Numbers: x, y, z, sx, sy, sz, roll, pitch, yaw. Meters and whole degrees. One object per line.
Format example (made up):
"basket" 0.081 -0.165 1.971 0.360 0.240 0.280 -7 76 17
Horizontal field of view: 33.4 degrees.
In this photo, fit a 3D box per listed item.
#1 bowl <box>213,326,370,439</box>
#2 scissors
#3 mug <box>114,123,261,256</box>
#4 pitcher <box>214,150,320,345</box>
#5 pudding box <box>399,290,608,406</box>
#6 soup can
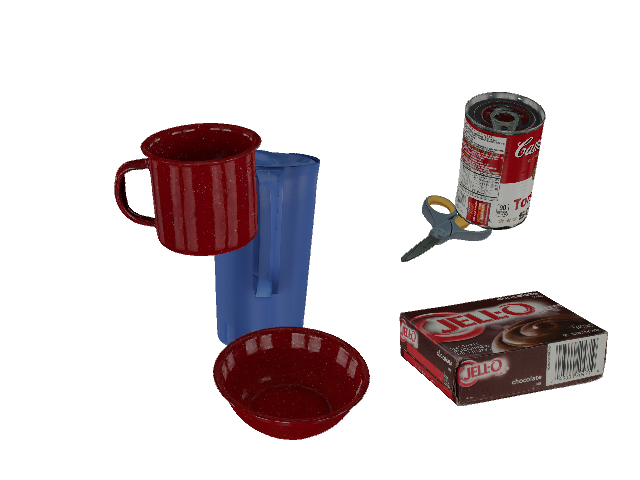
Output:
"bowl" -0.031 0.157 1.111 0.162 0.055 0.162 2 30 -1
"scissors" 0.125 -0.016 1.227 0.201 0.016 0.096 -12 40 -46
"mug" -0.103 -0.039 0.840 0.117 0.081 0.093 -4 25 -6
"pitcher" -0.071 0.013 1.315 0.145 0.243 0.148 12 15 37
"pudding box" 0.121 0.070 0.722 0.113 0.039 0.090 -6 18 -19
"soup can" 0.154 -0.068 0.931 0.068 0.102 0.068 1 36 -1
